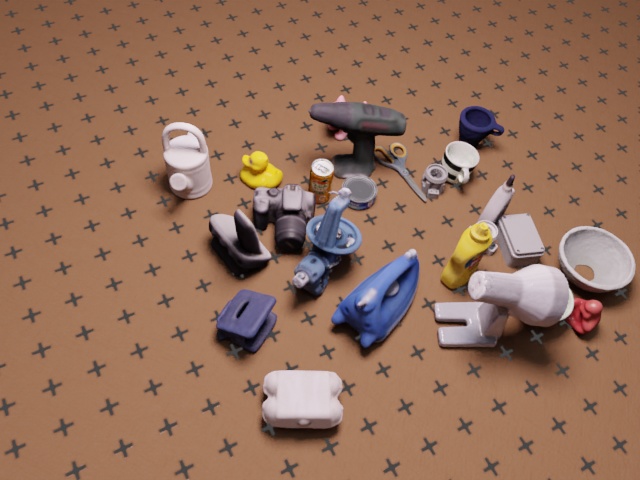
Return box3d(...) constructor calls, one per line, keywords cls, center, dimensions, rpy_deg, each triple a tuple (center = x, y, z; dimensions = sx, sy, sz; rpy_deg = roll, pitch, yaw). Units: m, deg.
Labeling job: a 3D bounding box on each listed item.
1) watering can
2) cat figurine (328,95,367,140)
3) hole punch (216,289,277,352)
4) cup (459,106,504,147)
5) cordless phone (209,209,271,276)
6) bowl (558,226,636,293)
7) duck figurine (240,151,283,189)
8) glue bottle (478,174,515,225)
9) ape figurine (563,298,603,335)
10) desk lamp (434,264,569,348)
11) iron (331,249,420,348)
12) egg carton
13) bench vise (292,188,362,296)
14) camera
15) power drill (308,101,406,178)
box3d(cls="watering can", center=(-0.299, -0.182, 1.288), dimensions=(0.101, 0.194, 0.172), rpy_deg=(-14, 59, -14))
box3d(cls="cat figurine", center=(0.065, -0.319, 1.459), dimensions=(0.128, 0.118, 0.067), rpy_deg=(-20, 60, -17))
box3d(cls="hole punch", center=(-0.148, 0.154, 1.139), dimensions=(0.101, 0.091, 0.109), rpy_deg=(25, 58, 11))
box3d(cls="cup", center=(0.408, -0.279, 1.478), dimensions=(0.117, 0.095, 0.092), rpy_deg=(23, 57, 10))
box3d(cls="cordless phone", center=(-0.172, -0.025, 1.199), dimensions=(0.094, 0.185, 0.147), rpy_deg=(-36, 66, -25))
box3d(cls="bowl", center=(0.607, 0.055, 1.285), dimensions=(0.167, 0.075, 0.167), rpy_deg=(3, 56, -4))
box3d(cls="duck figurine", center=(-0.139, -0.172, 1.361), dimensions=(0.104, 0.086, 0.077), rpy_deg=(14, 56, 5))
box3d(cls="glue bottle", center=(0.412, -0.091, 1.305), dimensions=(0.037, 0.173, 0.078), rpy_deg=(39, 61, 20))
box3d(cls="ape figurine", center=(0.560, 0.154, 1.204), dimensions=(0.076, 0.092, 0.078), rpy_deg=(7, 56, 0))
box3d(cls="desk lamp", center=(0.351, 0.130, 1.128), dimensions=(0.203, 0.213, 0.118), rpy_deg=(0, 56, -5))
box3d(cls="iron", center=(0.140, 0.091, 1.178), dimensions=(0.118, 0.141, 0.259), rpy_deg=(36, 60, 18))
box3d(cls="egg carton", center=(-0.032, 0.297, 1.066), dimensions=(0.150, 0.069, 0.107), rpy_deg=(1, 56, -5))
box3d(cls="bench vise", center=(0.022, 0.007, 1.175), dimensions=(0.121, 0.220, 0.207), rpy_deg=(14, 56, 4))
box3d(cls="camera", center=(-0.081, -0.051, 1.276), dimensions=(0.143, 0.101, 0.137), rpy_deg=(2, 56, -4))
box3d(cls="power drill", center=(0.082, -0.241, 1.354), dimensions=(0.230, 0.208, 0.075), rpy_deg=(-4, 57, -8))
